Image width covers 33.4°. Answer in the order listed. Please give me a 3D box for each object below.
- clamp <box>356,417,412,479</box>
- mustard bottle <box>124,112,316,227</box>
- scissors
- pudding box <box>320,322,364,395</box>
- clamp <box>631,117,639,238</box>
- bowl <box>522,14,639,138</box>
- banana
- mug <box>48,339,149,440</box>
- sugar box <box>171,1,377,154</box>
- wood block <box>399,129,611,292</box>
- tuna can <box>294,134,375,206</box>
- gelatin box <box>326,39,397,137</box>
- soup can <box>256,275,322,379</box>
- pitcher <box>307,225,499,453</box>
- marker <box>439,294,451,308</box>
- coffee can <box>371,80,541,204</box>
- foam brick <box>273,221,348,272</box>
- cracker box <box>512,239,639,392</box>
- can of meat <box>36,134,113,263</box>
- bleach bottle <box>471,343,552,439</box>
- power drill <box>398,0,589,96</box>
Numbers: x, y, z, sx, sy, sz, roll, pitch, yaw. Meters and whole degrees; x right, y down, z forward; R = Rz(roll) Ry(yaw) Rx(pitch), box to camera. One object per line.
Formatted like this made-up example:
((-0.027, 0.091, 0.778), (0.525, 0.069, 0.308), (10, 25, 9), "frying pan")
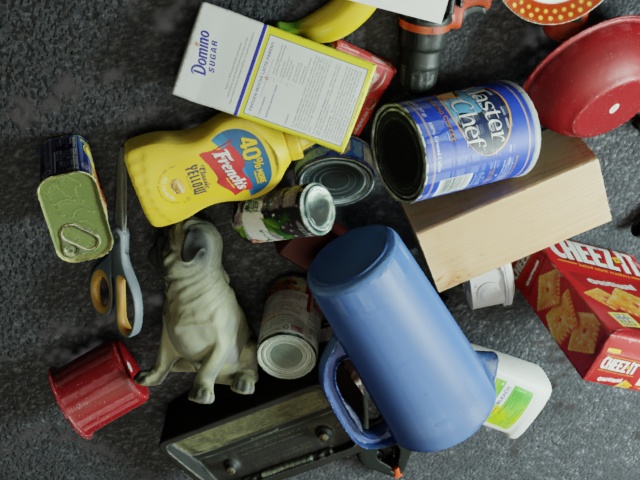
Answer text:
((0.083, 0.240, 1.373), (0.120, 0.039, 0.171), (-26, 130, 10), "clamp")
((-0.094, -0.082, 1.080), (0.191, 0.058, 0.096), (-16, 122, 1), "mustard bottle")
((-0.221, 0.003, 1.129), (0.016, 0.096, 0.202), (-13, 101, -43), "scissors")
((-0.001, 0.155, 1.288), (0.090, 0.039, 0.113), (-16, 126, -2), "pudding box")
((0.453, -0.085, 1.243), (0.210, 0.036, 0.164), (-10, 127, -9), "clamp")
((0.289, -0.155, 1.100), (0.162, 0.055, 0.162), (-20, 153, -11), "bowl")
((0.040, -0.257, 1.012), (0.069, 0.037, 0.198), (27, 114, -29), "banana")
((-0.244, 0.168, 1.211), (0.081, 0.093, 0.117), (-29, 157, 0), "mug")
((-0.045, -0.155, 1.021), (0.176, 0.048, 0.093), (19, 98, -8), "sugar box")
((0.202, -0.037, 1.177), (0.206, 0.090, 0.091), (-23, 127, 2), "wood block")
((0.015, -0.073, 1.118), (0.086, 0.034, 0.086), (-1, 145, -1), "tuna can")
((0.025, -0.154, 1.085), (0.073, 0.030, 0.089), (19, 118, -26), "gelatin box")
((-0.033, 0.097, 1.191), (0.068, 0.102, 0.068), (2, 126, 3), "soup can")
((0.077, 0.110, 1.149), (0.145, 0.149, 0.242), (-8, 127, 37), "pitcher")
((0.102, 0.096, 1.287), (0.121, 0.020, 0.020), (-25, 127, 3), "marker")
((0.137, -0.101, 1.086), (0.140, 0.103, 0.103), (-15, 128, -25), "coffee can")
((-0.008, 0.001, 1.171), (0.078, 0.053, 0.051), (32, 111, -30), "foam brick")
((0.332, 0.083, 1.218), (0.164, 0.214, 0.072), (13, 118, -23), "cracker box")
((-0.243, -0.043, 1.057), (0.057, 0.084, 0.102), (-13, 126, -6), "can of meat")
((0.163, 0.172, 1.322), (0.250, 0.068, 0.103), (19, 116, -28), "bleach bottle")
((0.170, -0.229, 1.053), (0.187, 0.057, 0.184), (-3, 124, -13), "power drill")
